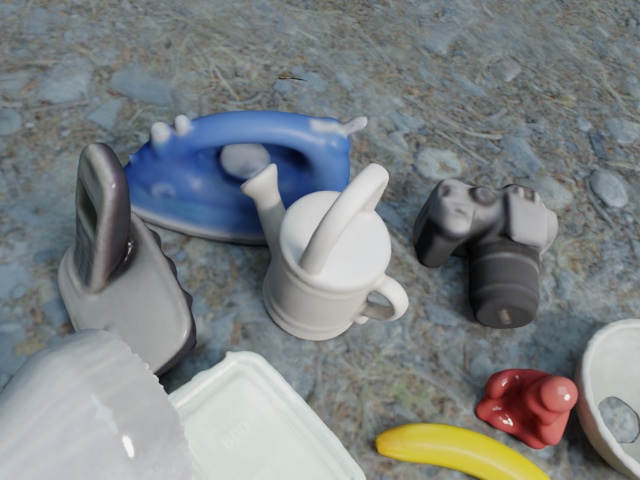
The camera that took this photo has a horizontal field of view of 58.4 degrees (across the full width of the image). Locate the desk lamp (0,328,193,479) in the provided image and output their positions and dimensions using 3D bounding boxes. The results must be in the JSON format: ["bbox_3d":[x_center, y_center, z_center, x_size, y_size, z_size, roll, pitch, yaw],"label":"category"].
[{"bbox_3d":[-0.183,0.168,0.339,0.204,0.213,0.117,-37,73,-30],"label":"desk lamp"}]

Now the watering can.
[{"bbox_3d":[0.003,0.003,0.501,0.173,0.194,0.101,20,56,-1],"label":"watering can"}]

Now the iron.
[{"bbox_3d":[-0.081,-0.077,0.562,0.259,0.141,0.118,0,59,-14],"label":"iron"}]

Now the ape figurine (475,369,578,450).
[{"bbox_3d":[0.197,0.147,0.522,0.076,0.092,0.077,-13,63,-21],"label":"ape figurine"}]

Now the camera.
[{"bbox_3d":[0.179,0.013,0.596,0.143,0.101,0.137,13,56,-6],"label":"camera"}]

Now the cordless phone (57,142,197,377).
[{"bbox_3d":[-0.156,0.025,0.452,0.094,0.185,0.147,-27,68,-27],"label":"cordless phone"}]

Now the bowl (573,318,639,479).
[{"bbox_3d":[0.310,0.165,0.550,0.167,0.074,0.167,7,57,-10],"label":"bowl"}]
